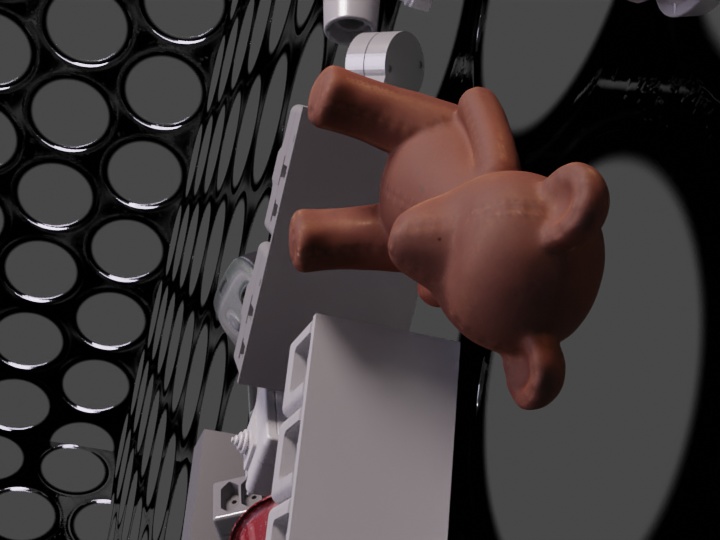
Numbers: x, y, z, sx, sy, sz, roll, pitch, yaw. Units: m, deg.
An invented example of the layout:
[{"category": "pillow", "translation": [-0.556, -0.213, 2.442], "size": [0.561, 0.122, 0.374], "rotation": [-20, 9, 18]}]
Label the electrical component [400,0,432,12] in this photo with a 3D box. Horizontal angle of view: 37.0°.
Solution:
[{"category": "electrical component", "translation": [0.031, -0.240, 0.848], "size": [0.048, 0.055, 0.066], "rotation": [137, 143, -66]}]

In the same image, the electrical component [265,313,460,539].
[{"category": "electrical component", "translation": [0.000, 0.111, 0.611], "size": [0.061, 0.089, 0.150], "rotation": [132, 147, -63]}]

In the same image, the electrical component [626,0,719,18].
[{"category": "electrical component", "translation": [0.117, -0.133, 0.425], "size": [0.078, 0.057, 0.058], "rotation": [-161, 83, -76]}]

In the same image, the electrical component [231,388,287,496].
[{"category": "electrical component", "translation": [-0.040, 0.119, 0.749], "size": [0.061, 0.096, 0.061], "rotation": [-101, 28, -57]}]

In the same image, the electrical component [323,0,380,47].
[{"category": "electrical component", "translation": [-0.008, -0.243, 1.011], "size": [0.055, 0.055, 0.047], "rotation": [131, 144, -63]}]

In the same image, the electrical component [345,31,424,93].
[{"category": "electrical component", "translation": [0.021, -0.110, 0.790], "size": [0.074, 0.052, 0.138], "rotation": [7, 76, 37]}]

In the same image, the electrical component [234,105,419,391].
[{"category": "electrical component", "translation": [-0.014, -0.010, 0.736], "size": [0.060, 0.105, 0.186], "rotation": [-136, 59, -74]}]

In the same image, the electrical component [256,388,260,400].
[{"category": "electrical component", "translation": [-0.047, 0.078, 0.892], "size": [0.078, 0.057, 0.113], "rotation": [135, 144, -65]}]

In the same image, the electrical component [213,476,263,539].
[{"category": "electrical component", "translation": [-0.085, 0.219, 0.925], "size": [0.047, 0.066, 0.076], "rotation": [-103, 0, -59]}]
